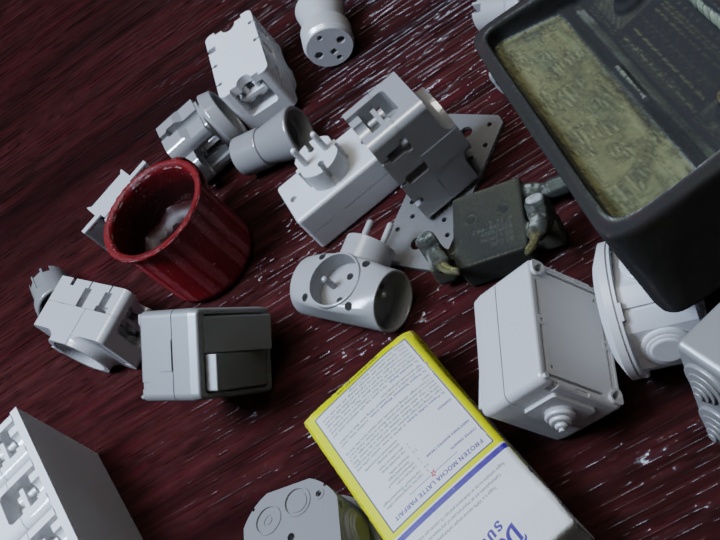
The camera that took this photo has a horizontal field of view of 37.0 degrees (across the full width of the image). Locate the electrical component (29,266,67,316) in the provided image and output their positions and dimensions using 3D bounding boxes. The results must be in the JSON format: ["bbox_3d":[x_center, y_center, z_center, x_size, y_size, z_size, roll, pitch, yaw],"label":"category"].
[{"bbox_3d":[-0.265,0.022,0.933,0.040,0.040,0.046,-45,39,0],"label":"electrical component"}]

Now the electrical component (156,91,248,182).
[{"bbox_3d":[-0.133,-0.116,0.924,0.057,0.058,0.078,-40,45,9],"label":"electrical component"}]

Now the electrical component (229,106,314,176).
[{"bbox_3d":[-0.075,-0.103,0.885,0.065,0.044,0.044,-20,50,30],"label":"electrical component"}]

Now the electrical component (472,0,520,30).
[{"bbox_3d":[0.114,-0.200,0.822,0.046,0.040,0.040,4,62,44],"label":"electrical component"}]

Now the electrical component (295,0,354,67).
[{"bbox_3d":[-0.030,-0.208,0.924,0.045,0.045,0.055,-27,48,17],"label":"electrical component"}]

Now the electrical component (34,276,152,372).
[{"bbox_3d":[-0.214,0.046,0.871,0.089,0.050,0.055,9,65,39],"label":"electrical component"}]

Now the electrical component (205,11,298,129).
[{"bbox_3d":[-0.092,-0.170,0.934,0.050,0.055,0.089,-31,47,13],"label":"electrical component"}]

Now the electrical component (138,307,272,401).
[{"bbox_3d":[-0.100,0.058,0.758,0.061,0.096,0.061,-5,86,33],"label":"electrical component"}]

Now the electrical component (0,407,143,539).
[{"bbox_3d":[-0.209,0.178,0.746,0.062,0.089,0.150,-45,45,0],"label":"electrical component"}]

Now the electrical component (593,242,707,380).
[{"bbox_3d":[0.164,0.018,0.604,0.051,0.080,0.080,-15,52,21],"label":"electrical component"}]

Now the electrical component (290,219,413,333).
[{"bbox_3d":[0.000,0.000,0.755,0.077,0.044,0.079,10,70,39],"label":"electrical component"}]

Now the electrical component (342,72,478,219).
[{"bbox_3d":[0.039,-0.089,0.753,0.056,0.089,0.050,-40,45,5],"label":"electrical component"}]

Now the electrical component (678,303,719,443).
[{"bbox_3d":[0.211,0.043,0.538,0.100,0.099,0.048,-42,45,-8],"label":"electrical component"}]

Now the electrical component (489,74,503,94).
[{"bbox_3d":[0.125,-0.156,0.786,0.061,0.035,0.035,-48,45,-6],"label":"electrical component"}]

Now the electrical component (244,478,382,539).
[{"bbox_3d":[-0.029,0.170,0.652,0.080,0.051,0.080,-18,51,24],"label":"electrical component"}]

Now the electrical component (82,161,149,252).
[{"bbox_3d":[-0.194,-0.047,0.929,0.081,0.042,0.064,-51,49,-5],"label":"electrical component"}]

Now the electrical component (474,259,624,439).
[{"bbox_3d":[0.106,0.054,0.624,0.061,0.062,0.096,-41,38,43],"label":"electrical component"}]

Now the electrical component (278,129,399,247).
[{"bbox_3d":[-0.023,-0.074,0.803,0.083,0.076,0.047,-39,45,6],"label":"electrical component"}]
